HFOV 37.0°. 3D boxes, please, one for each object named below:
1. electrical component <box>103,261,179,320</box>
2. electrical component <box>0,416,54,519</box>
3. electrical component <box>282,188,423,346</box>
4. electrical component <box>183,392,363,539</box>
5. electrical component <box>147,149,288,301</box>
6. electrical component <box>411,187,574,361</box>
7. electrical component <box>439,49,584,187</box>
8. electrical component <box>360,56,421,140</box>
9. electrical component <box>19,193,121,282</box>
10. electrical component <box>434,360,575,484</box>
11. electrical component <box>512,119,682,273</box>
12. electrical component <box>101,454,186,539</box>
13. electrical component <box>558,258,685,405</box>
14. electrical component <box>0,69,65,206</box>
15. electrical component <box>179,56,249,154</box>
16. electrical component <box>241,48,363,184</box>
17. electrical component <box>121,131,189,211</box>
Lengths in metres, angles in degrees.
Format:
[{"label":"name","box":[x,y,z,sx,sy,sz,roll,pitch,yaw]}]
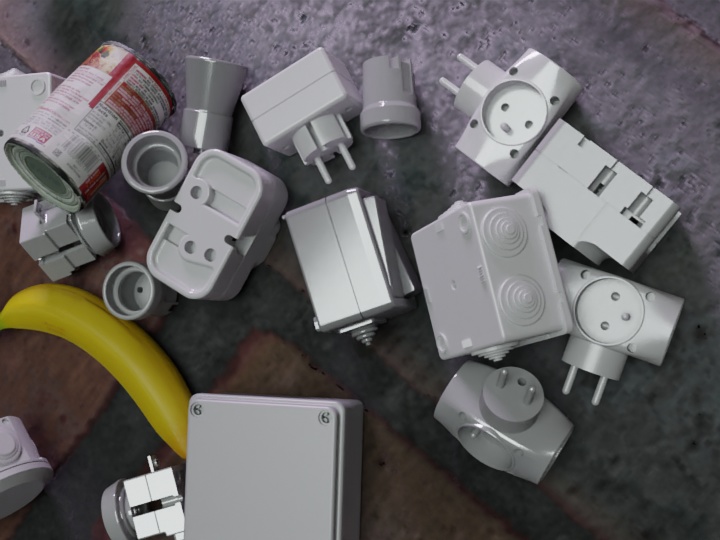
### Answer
[{"label":"electrical component","box":[-0.151,0.015,0.752,0.040,0.046,0.040,-1,87,18]},{"label":"electrical component","box":[-0.264,0.145,0.764,0.080,0.080,0.051,-38,72,12]},{"label":"electrical component","box":[0.000,0.000,0.696,0.061,0.062,0.096,-20,81,16]},{"label":"electrical component","box":[-0.057,0.137,0.710,0.109,0.056,0.108,1,87,18]},{"label":"electrical component","box":[-0.094,-0.029,0.729,0.054,0.059,0.095,31,96,17]},{"label":"electrical component","box":[0.076,0.005,0.653,0.048,0.100,0.099,-10,82,-24]},{"label":"electrical component","box":[0.087,-0.107,0.684,0.079,0.044,0.077,39,99,15]},{"label":"electrical component","box":[0.019,-0.113,0.709,0.040,0.040,0.046,-5,80,17]},{"label":"electrical component","box":[-0.205,-0.027,0.768,0.055,0.066,0.048,-20,46,8]},{"label":"electrical component","box":[0.090,0.085,0.657,0.077,0.079,0.044,32,61,17]},{"label":"electrical component","box":[0.142,-0.041,0.659,0.089,0.050,0.055,40,99,16]},{"label":"electrical component","box":[-0.144,0.163,0.743,0.055,0.048,0.066,-18,82,8]},{"label":"electrical component","box":[0.147,0.042,0.657,0.077,0.044,0.079,20,93,17]},{"label":"electrical component","box":[-0.250,-0.096,0.788,0.100,0.048,0.099,-2,88,17]},{"label":"electrical component","box":[-0.104,-0.112,0.747,0.044,0.044,0.065,12,96,18]},{"label":"electrical component","box":[-0.029,-0.095,0.718,0.066,0.047,0.076,-29,79,14]},{"label":"electrical component","box":[-0.135,-0.065,0.740,0.044,0.065,0.044,0,78,1]}]
